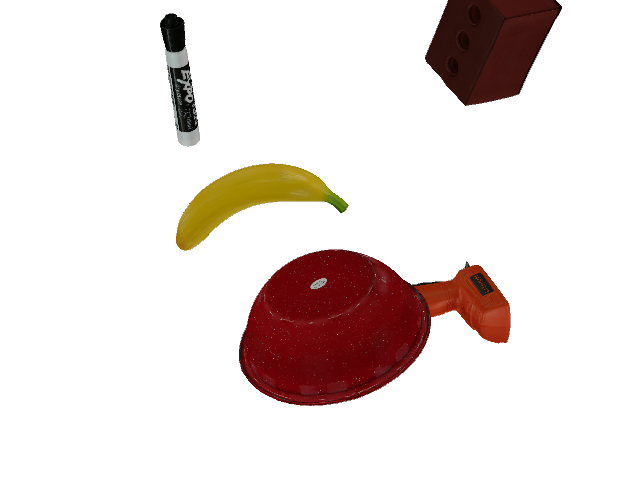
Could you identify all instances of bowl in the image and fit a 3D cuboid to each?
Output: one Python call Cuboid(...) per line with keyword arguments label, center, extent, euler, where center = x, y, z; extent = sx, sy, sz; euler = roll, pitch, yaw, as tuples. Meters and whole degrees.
Cuboid(label="bowl", center=(0.005, 0.056, 0.859), extent=(0.162, 0.055, 0.162), euler=(-11, 35, 8))

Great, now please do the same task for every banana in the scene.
Cuboid(label="banana", center=(-0.073, -0.036, 1.037), extent=(0.198, 0.069, 0.037), euler=(-12, 19, 30))

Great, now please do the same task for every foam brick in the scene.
Cuboid(label="foam brick", center=(0.114, -0.138, 0.713), extent=(0.051, 0.053, 0.078), euler=(-18, -33, -30))

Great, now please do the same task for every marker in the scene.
Cuboid(label="marker", center=(-0.112, -0.128, 0.856), extent=(0.020, 0.121, 0.020), euler=(-1, 44, 1))

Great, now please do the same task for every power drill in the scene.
Cuboid(label="power drill", center=(0.102, 0.085, 1.135), extent=(0.187, 0.057, 0.184), euler=(-6, 28, -10))
